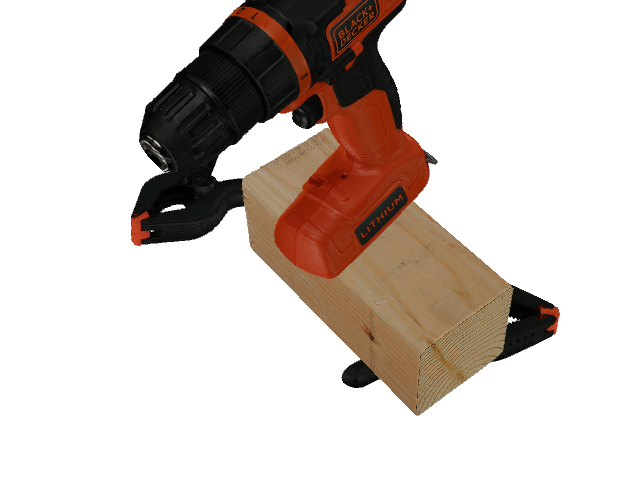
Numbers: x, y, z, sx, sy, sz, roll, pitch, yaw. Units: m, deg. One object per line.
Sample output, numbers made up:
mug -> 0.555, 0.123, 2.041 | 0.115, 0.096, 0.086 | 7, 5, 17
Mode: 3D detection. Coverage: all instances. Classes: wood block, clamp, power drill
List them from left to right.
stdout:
clamp -> -0.113, -0.052, 0.986 | 0.171, 0.039, 0.120 | -24, 45, -33
power drill -> -0.005, -0.060, 0.577 | 0.057, 0.184, 0.187 | 36, -21, 29
wood block -> 0.038, 0.020, 0.813 | 0.090, 0.091, 0.206 | -33, 57, -21
clamp -> 0.119, 0.081, 1.016 | 0.210, 0.164, 0.036 | 6, -42, 9
